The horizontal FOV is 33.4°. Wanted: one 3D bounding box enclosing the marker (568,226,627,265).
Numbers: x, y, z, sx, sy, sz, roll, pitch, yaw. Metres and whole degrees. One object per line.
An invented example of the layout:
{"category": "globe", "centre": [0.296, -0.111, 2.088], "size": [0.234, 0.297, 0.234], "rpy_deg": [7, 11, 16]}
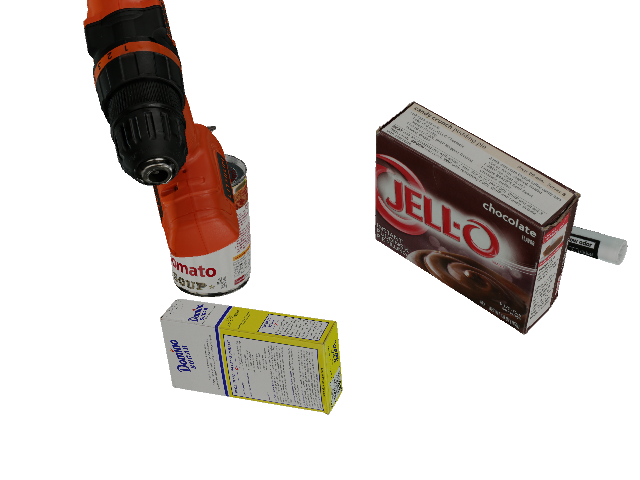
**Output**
{"category": "marker", "centre": [0.168, -0.008, 0.798], "size": [0.121, 0.020, 0.020], "rpy_deg": [19, 10, 32]}

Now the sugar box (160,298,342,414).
{"category": "sugar box", "centre": [-0.069, 0.115, 1.076], "size": [0.176, 0.093, 0.048], "rpy_deg": [9, 34, 20]}

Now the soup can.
{"category": "soup can", "centre": [-0.093, -0.013, 0.885], "size": [0.068, 0.102, 0.068], "rpy_deg": [0, 30, 0]}

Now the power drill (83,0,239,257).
{"category": "power drill", "centre": [-0.100, -0.070, 0.697], "size": [0.057, 0.184, 0.187], "rpy_deg": [-14, -35, -1]}

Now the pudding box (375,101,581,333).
{"category": "pudding box", "centre": [0.082, -0.013, 0.589], "size": [0.114, 0.090, 0.039], "rpy_deg": [32, 59, 26]}
